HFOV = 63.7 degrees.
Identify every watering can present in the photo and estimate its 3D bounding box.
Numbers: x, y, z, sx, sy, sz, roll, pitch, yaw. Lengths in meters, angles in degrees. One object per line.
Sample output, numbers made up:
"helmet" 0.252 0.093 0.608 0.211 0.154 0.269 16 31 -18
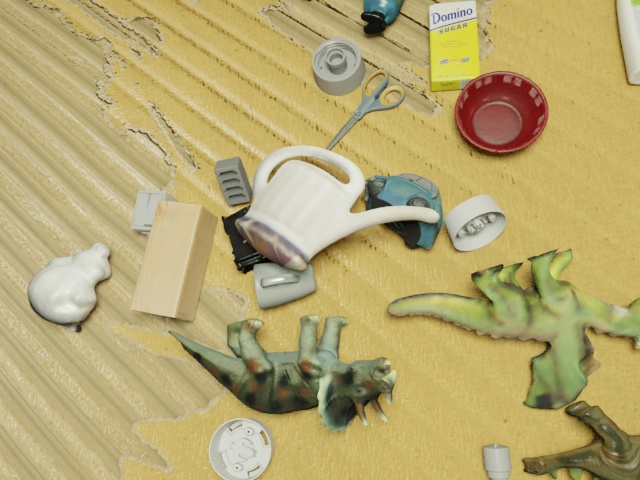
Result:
"watering can" 0.003 -0.044 0.865 0.351 0.102 0.226 29 75 31

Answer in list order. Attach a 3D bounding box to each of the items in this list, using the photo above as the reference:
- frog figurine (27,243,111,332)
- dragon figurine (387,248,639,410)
"frog figurine" -0.466 0.077 0.980 0.159 0.121 0.139 -50 53 7
"dragon figurine" 0.335 0.151 0.820 0.409 0.121 0.245 -19 80 10
